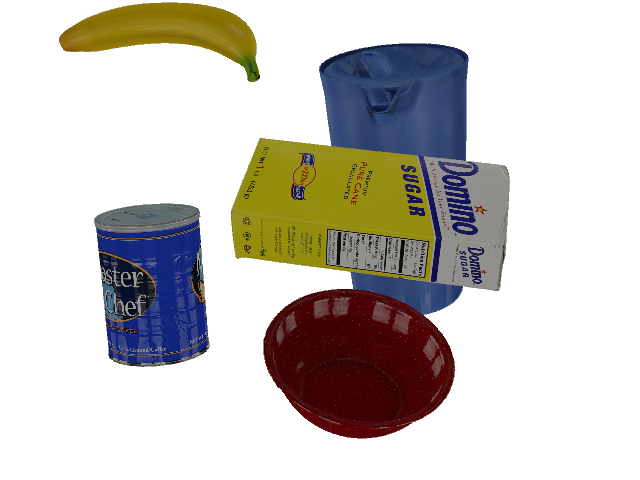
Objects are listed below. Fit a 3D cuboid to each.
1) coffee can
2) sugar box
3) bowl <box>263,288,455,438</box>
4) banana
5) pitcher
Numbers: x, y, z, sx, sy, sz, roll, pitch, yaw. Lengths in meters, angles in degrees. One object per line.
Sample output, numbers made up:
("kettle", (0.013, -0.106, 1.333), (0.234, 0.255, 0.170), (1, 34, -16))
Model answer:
("coffee can", (-0.166, 0.042, 1.059), (0.103, 0.140, 0.103), (-3, 13, 0))
("sugar box", (0.036, -0.020, 0.713), (0.176, 0.048, 0.093), (5, 39, 8))
("bowl", (0.030, 0.114, 0.906), (0.162, 0.055, 0.162), (5, 39, -4))
("banana", (-0.138, -0.187, 0.963), (0.198, 0.037, 0.069), (10, 46, 17))
("pitcher", (0.078, -0.061, 1.008), (0.149, 0.243, 0.145), (-20, 28, -28))
